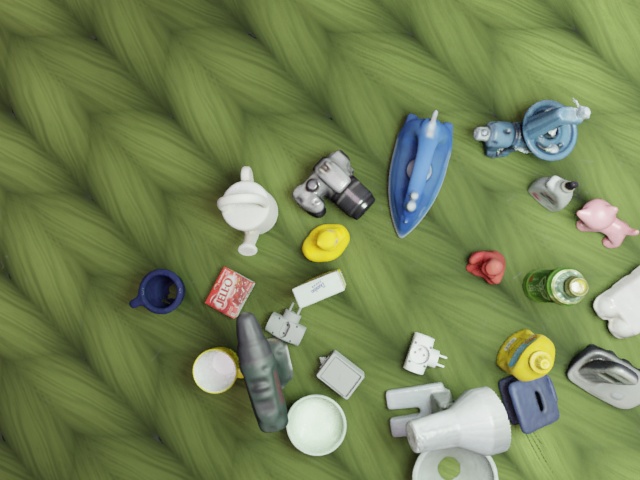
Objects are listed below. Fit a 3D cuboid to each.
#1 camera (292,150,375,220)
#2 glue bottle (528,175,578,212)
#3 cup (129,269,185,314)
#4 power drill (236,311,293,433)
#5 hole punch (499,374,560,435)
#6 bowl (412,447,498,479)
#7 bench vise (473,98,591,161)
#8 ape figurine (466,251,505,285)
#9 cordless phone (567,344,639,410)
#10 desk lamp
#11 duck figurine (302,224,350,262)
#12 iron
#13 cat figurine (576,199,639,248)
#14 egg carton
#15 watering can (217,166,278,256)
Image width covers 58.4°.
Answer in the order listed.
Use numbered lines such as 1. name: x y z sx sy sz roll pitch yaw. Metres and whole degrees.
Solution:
1. camera: 0.035 -0.096 1.184 0.137 0.101 0.143 43 90 5
2. glue bottle: 0.466 -0.097 1.122 0.078 0.173 0.037 39 89 5
3. cup: -0.329 0.113 1.194 0.117 0.095 0.092 -25 85 2
4. power drill: -0.107 0.247 1.116 0.075 0.208 0.230 -15 85 3
5. hole punch: 0.421 0.317 1.139 0.101 0.091 0.109 -17 85 2
6. bowl: 0.265 0.470 1.147 0.167 0.075 0.167 0 86 3
7. bench vise: 0.416 -0.204 1.109 0.207 0.220 0.121 -19 85 2
8. ape figurine: 0.344 0.054 1.160 0.076 0.092 0.078 -25 85 2
9. cordless phone: 0.571 0.269 1.086 0.147 0.185 0.094 28 88 5
10. desk lamp: 0.236 0.344 1.087 0.203 0.213 0.118 -10 86 3
11. duck figurine: 0.011 0.004 1.186 0.104 0.086 0.077 -27 85 1
12. iron: 0.199 -0.133 1.156 0.118 0.141 0.258 13 87 4
13. cat figurine: 0.569 -0.039 1.140 0.127 0.118 0.067 30 88 5
14. egg carton: 0.631 0.125 1.150 0.150 0.069 0.107 -38 85 0
15. watering can: -0.143 -0.060 1.145 0.101 0.194 0.173 -25 85 2
